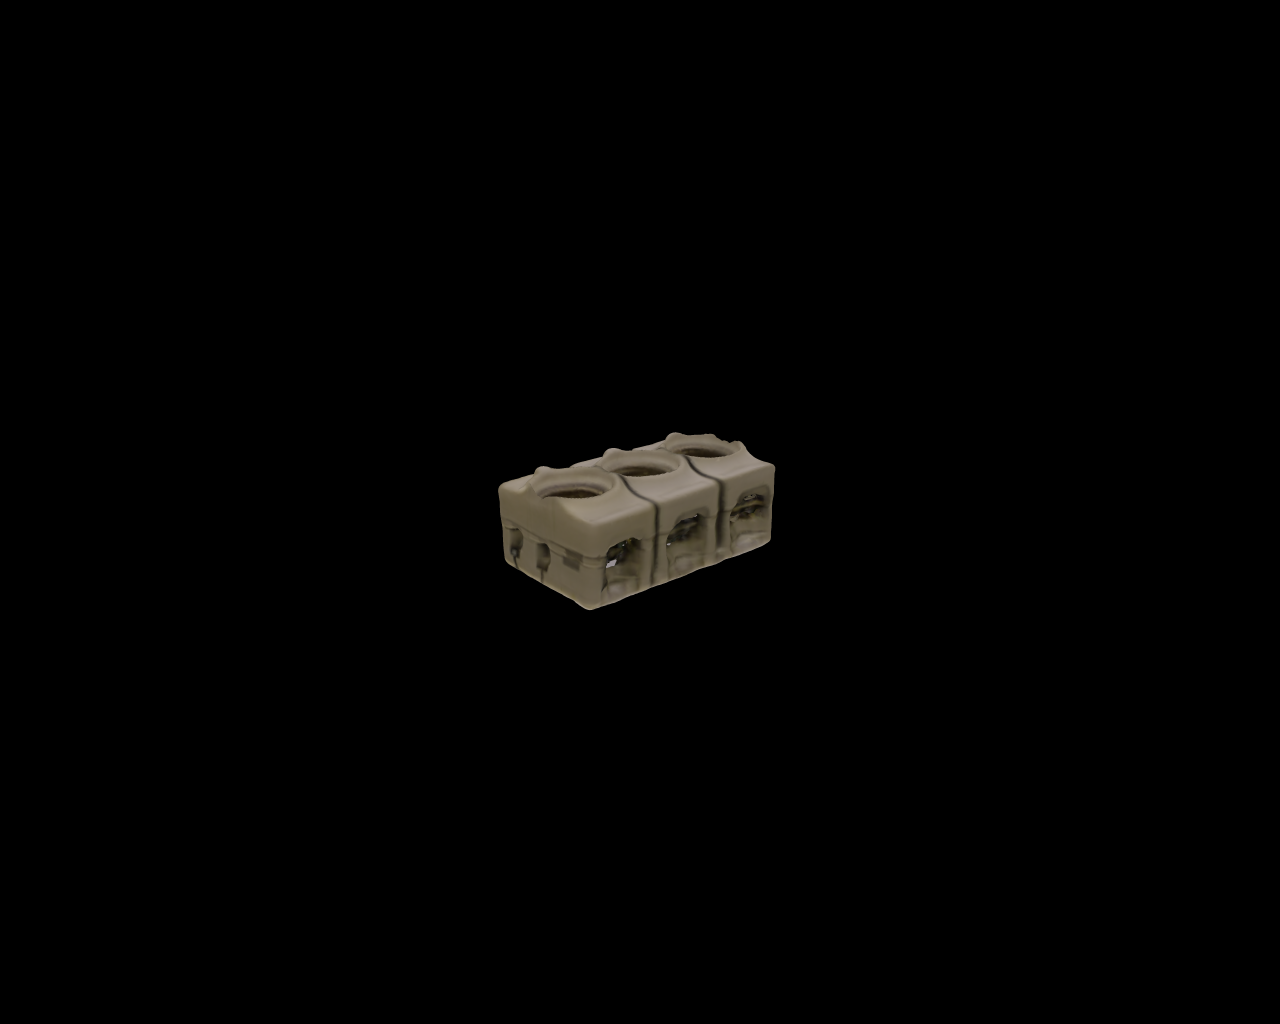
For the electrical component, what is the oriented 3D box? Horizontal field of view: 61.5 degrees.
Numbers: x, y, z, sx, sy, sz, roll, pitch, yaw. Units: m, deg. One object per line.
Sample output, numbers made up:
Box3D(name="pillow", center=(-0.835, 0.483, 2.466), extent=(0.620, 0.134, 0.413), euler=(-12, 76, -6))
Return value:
Box3D(name="electrical component", center=(0.001, -0.003, 0.650), extent=(0.150, 0.061, 0.089), euler=(-17, 27, -38))
